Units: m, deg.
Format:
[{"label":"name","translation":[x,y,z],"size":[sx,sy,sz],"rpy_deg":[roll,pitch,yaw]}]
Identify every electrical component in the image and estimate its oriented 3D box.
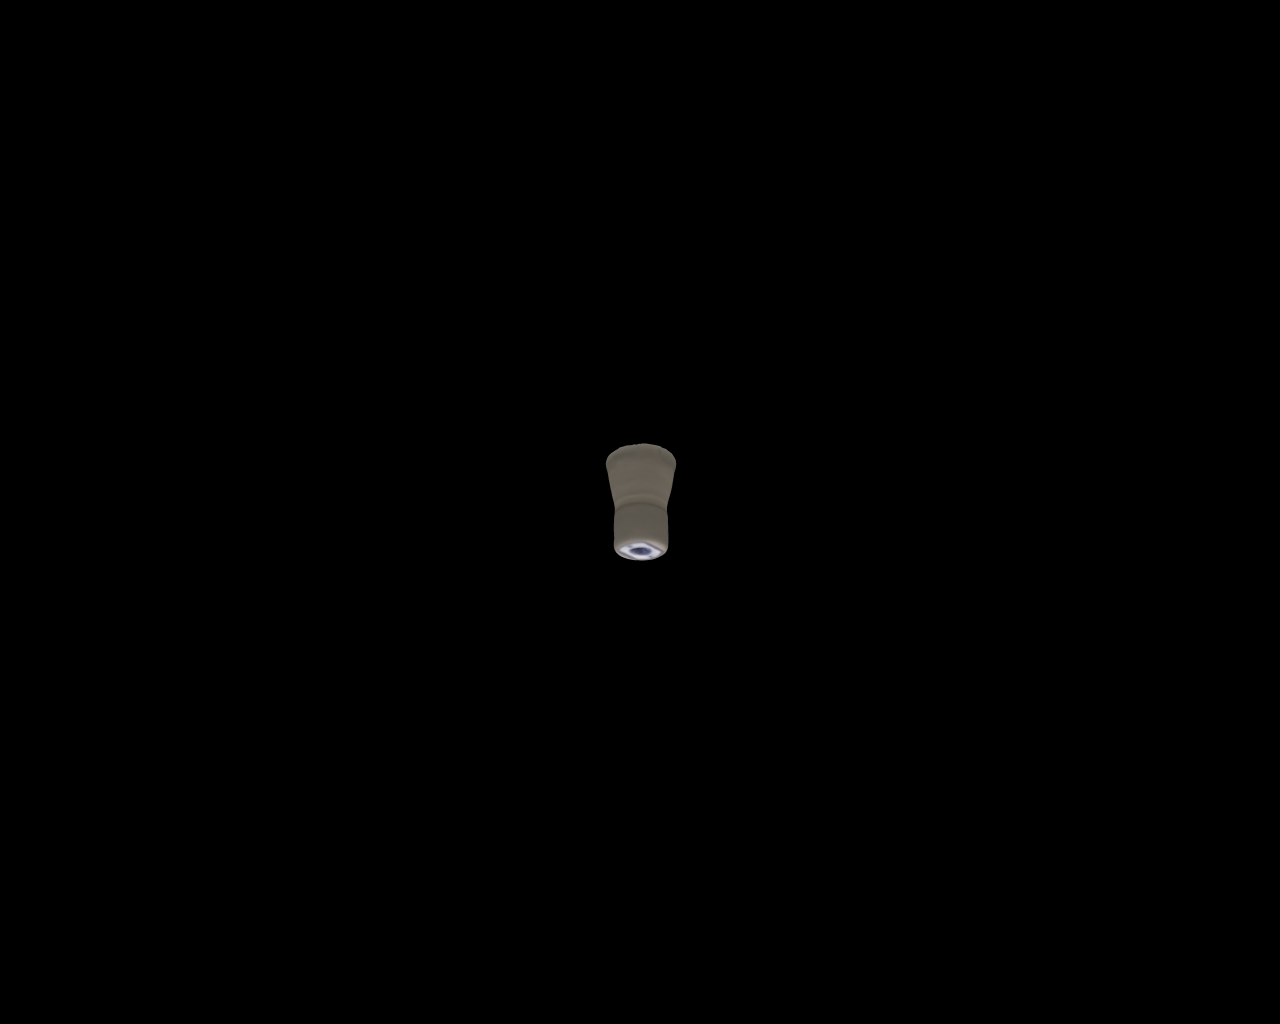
[{"label":"electrical component","translation":[0.001,-0.003,0.650],"size":[0.044,0.065,0.044],"rpy_deg":[0,-26,0]}]
